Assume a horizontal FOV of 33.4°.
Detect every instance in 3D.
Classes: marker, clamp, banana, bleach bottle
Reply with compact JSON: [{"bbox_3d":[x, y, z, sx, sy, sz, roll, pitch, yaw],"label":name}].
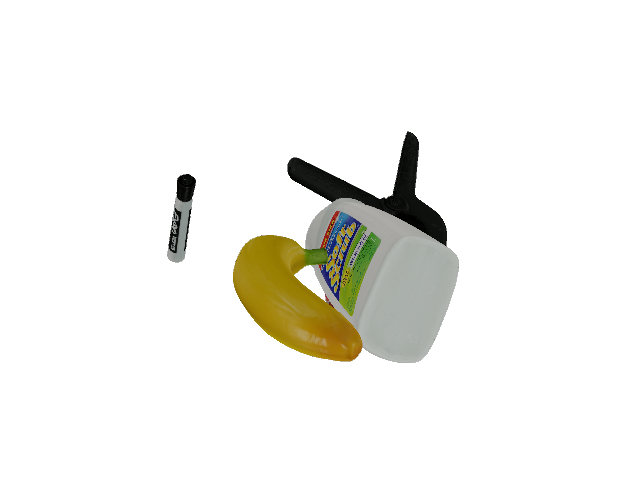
[{"bbox_3d":[-0.143,-0.023,1.094,0.020,0.020,0.121,0,-41,-15],"label":"marker"},{"bbox_3d":[0.065,-0.032,1.155,0.164,0.210,0.036,-10,-36,-19],"label":"clamp"},{"bbox_3d":[-0.020,0.028,0.671,0.069,0.037,0.198,-3,17,-5],"label":"banana"},{"bbox_3d":[0.034,0.021,0.924,0.068,0.102,0.251,20,4,-19],"label":"bleach bottle"}]

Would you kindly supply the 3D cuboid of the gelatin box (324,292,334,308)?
[{"bbox_3d":[0.045,0.086,1.320,0.073,0.089,0.030,4,29,19],"label":"gelatin box"}]
